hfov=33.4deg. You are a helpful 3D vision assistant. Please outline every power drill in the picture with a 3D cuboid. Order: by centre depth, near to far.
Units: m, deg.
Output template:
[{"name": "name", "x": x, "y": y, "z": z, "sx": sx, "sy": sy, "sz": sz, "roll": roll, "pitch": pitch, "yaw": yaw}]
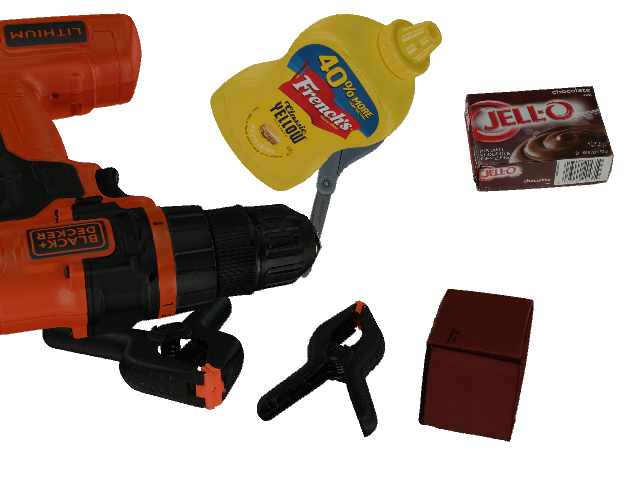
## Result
[{"name": "power drill", "x": -0.109, "y": -0.037, "z": 0.530, "sx": 0.184, "sy": 0.188, "sz": 0.057, "roll": -7, "pitch": -43, "yaw": -18}]

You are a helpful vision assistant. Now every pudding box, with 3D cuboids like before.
[{"name": "pudding box", "x": 0.183, "y": -0.087, "z": 0.907, "sx": 0.113, "sy": 0.090, "sz": 0.039, "roll": -2, "pitch": -41, "yaw": 1}]

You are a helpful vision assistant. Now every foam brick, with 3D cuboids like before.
[{"name": "foam brick", "x": 0.089, "y": 0.068, "z": 0.603, "sx": 0.053, "sy": 0.051, "sz": 0.078, "roll": 8, "pitch": 23, "yaw": 14}]

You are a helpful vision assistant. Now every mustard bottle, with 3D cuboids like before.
[{"name": "mustard bottle", "x": 0.011, "y": -0.109, "z": 0.775, "sx": 0.192, "sy": 0.096, "sz": 0.058, "roll": -25, "pitch": 16, "yaw": 41}]

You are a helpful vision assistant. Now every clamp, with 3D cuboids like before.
[{"name": "clamp", "x": -0.111, "y": 0.082, "z": 0.846, "sx": 0.164, "sy": 0.036, "sz": 0.210, "roll": -11, "pitch": 16, "yaw": -30}, {"name": "clamp", "x": 0.026, "y": 0.128, "z": 1.061, "sx": 0.120, "sy": 0.039, "sz": 0.171, "roll": 16, "pitch": 47, "yaw": 23}]

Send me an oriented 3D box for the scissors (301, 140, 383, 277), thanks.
[{"name": "scissors", "x": 0.025, "y": -0.063, "z": 1.071, "sx": 0.096, "sy": 0.202, "sz": 0.016, "roll": -2, "pitch": -12, "yaw": 0}]
